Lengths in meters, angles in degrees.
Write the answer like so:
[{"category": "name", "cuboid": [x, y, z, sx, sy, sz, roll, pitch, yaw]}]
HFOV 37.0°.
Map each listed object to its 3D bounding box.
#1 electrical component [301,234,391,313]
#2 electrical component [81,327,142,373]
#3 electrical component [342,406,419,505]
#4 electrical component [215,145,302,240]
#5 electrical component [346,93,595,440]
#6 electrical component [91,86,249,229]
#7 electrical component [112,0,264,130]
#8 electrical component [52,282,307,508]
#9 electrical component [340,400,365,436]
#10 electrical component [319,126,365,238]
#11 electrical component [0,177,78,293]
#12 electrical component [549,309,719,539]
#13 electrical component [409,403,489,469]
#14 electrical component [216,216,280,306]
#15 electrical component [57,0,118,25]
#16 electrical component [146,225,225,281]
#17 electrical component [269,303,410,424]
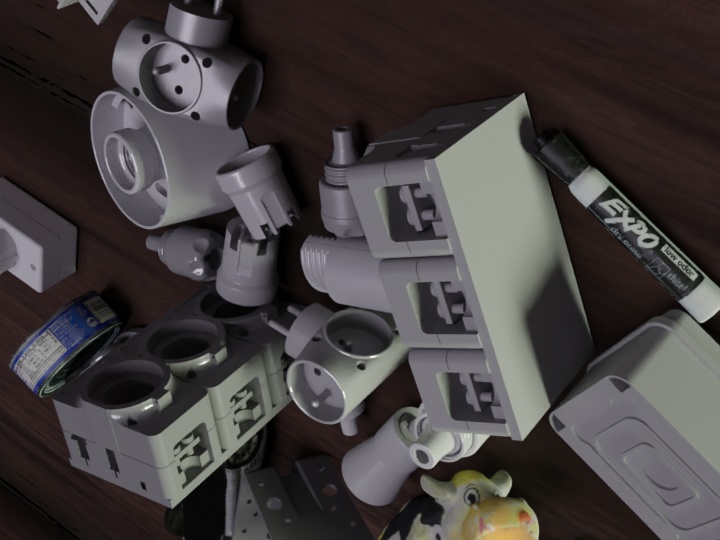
[{"category": "electrical component", "cuboid": [0.000, 0.000, 0.631, 0.081, 0.043, 0.043, 9, 122, 35]}, {"category": "electrical component", "cuboid": [-0.170, 0.089, 0.819, 0.080, 0.051, 0.080, 20, 128, 28]}, {"category": "electrical component", "cuboid": [0.022, 0.117, 0.692, 0.044, 0.044, 0.065, 44, 131, 7]}, {"category": "electrical component", "cuboid": [-0.060, -0.047, 0.652, 0.040, 0.040, 0.046, -8, 117, 42]}, {"category": "electrical component", "cuboid": [0.057, -0.002, 0.550, 0.062, 0.089, 0.150, -2, 115, 40]}, {"category": "electrical component", "cuboid": [-0.125, -0.076, 0.684, 0.099, 0.064, 0.099, 29, 131, 40]}, {"category": "electrical component", "cuboid": [-0.096, -0.131, 0.620, 0.077, 0.044, 0.079, 23, 115, 13]}, {"category": "electrical component", "cuboid": [-0.107, 0.069, 0.685, 0.089, 0.150, 0.061, 13, 125, 33]}, {"category": "electrical component", "cuboid": [-0.011, 0.080, 0.699, 0.035, 0.035, 0.061, 10, 126, 34]}, {"category": "electrical component", "cuboid": [-0.007, -0.051, 0.610, 0.035, 0.035, 0.061, 13, 122, 33]}, {"category": "electrical component", "cuboid": [-0.271, -0.019, 0.813, 0.083, 0.076, 0.047, 32, 133, 19]}, {"category": "electrical component", "cuboid": [0.163, 0.084, 0.534, 0.113, 0.057, 0.078, 46, 149, 6]}, {"category": "electrical component", "cuboid": [0.052, 0.092, 0.635, 0.043, 0.062, 0.043, 20, 128, 28]}, {"category": "electrical component", "cuboid": [-0.070, -0.006, 0.687, 0.040, 0.040, 0.046, 26, 125, 24]}, {"category": "electrical component", "cuboid": [-0.158, -0.189, 0.620, 0.081, 0.064, 0.042, 52, 135, -1]}, {"category": "electrical component", "cuboid": [-0.119, -0.014, 0.724, 0.061, 0.035, 0.035, 14, 125, 34]}, {"category": "electrical component", "cuboid": [-0.018, 0.045, 0.650, 0.079, 0.077, 0.044, 30, 132, 22]}]
